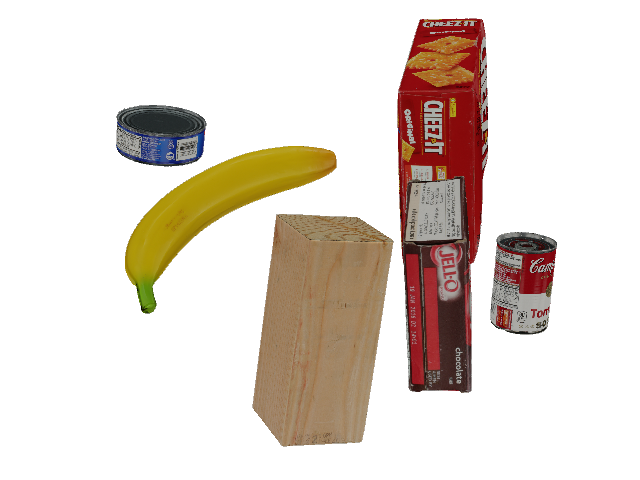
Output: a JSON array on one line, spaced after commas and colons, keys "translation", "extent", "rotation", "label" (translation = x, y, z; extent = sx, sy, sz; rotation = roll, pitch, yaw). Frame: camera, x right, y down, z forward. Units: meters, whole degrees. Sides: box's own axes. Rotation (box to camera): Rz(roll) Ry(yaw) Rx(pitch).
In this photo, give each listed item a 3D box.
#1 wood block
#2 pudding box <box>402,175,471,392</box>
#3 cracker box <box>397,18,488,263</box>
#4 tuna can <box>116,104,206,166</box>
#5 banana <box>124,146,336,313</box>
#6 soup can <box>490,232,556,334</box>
[{"translation": [0.000, 0.086, 1.041], "extent": [0.090, 0.206, 0.091], "rotation": [1, 16, -23], "label": "wood block"}, {"translation": [0.068, 0.022, 0.612], "extent": [0.039, 0.090, 0.113], "rotation": [-1, 21, 5], "label": "pudding box"}, {"translation": [0.117, -0.097, 0.983], "extent": [0.072, 0.164, 0.213], "rotation": [1, 27, 11], "label": "cracker box"}, {"translation": [-0.154, -0.102, 1.032], "extent": [0.086, 0.034, 0.086], "rotation": [6, 24, -3], "label": "tuna can"}, {"translation": [-0.076, -0.022, 0.789], "extent": [0.197, 0.070, 0.037], "rotation": [-40, -18, -25], "label": "banana"}, {"translation": [0.232, 0.049, 1.224], "extent": [0.068, 0.102, 0.068], "rotation": [2, 18, -1], "label": "soup can"}]
